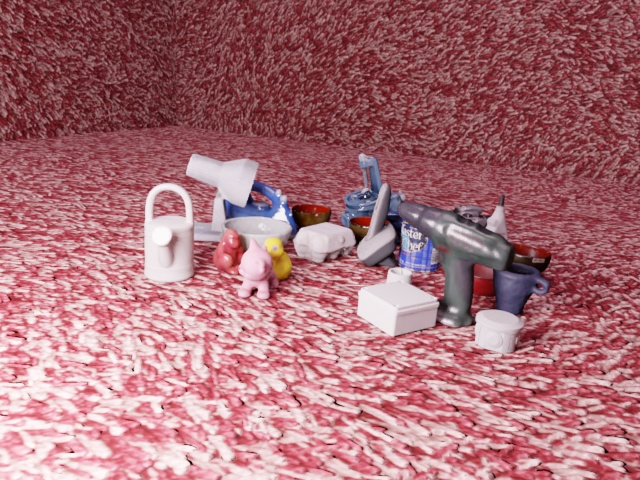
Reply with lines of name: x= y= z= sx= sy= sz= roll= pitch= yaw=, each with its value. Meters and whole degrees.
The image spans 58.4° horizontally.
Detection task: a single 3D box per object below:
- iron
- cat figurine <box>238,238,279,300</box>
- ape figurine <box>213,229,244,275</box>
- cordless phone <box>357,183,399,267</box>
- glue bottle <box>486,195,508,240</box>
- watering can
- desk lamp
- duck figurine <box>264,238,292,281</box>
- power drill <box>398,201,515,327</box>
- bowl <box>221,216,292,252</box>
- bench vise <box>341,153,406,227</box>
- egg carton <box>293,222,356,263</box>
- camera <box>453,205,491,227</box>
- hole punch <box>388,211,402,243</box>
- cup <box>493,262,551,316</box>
iron: x=-0.154 y=-0.092 z=1.551 sx=0.257 sy=0.141 sz=0.119 roll=15 pitch=19 yaw=31
cat figurine: x=-0.120 y=0.051 z=1.122 sx=0.067 sy=0.118 sz=0.128 roll=6 pitch=17 yaw=6
ape figurine: x=-0.195 y=0.021 z=1.247 sx=0.075 sy=0.092 sz=0.078 roll=16 pitch=20 yaw=35
cordless phone: x=0.143 y=-0.037 z=1.370 sx=0.094 sy=0.185 sz=0.147 roll=3 pitch=17 yaw=-3
glue bottle: x=0.446 y=-0.029 z=1.446 sx=0.078 sy=0.173 sz=0.037 roll=-7 pitch=20 yaw=-34
watering can: x=-0.305 y=-0.017 z=1.166 sx=0.101 sy=0.194 sz=0.172 roll=-4 pitch=19 yaw=-26
desk lamp: x=-0.260 y=-0.108 z=1.450 sx=0.203 sy=0.213 sz=0.118 roll=3 pitch=17 yaw=-6
duck figurine: x=-0.098 y=0.036 z=1.233 sx=0.077 sy=0.086 sz=0.105 roll=12 pitch=18 yaw=23
power drill: x=0.239 y=0.047 z=1.073 sx=0.228 sy=0.208 sz=0.076 roll=14 pitch=19 yaw=30
bowl: x=-0.151 y=-0.001 z=1.364 sx=0.167 sy=0.075 sz=0.167 roll=4 pitch=17 yaw=-1
bench vise: x=0.155 y=-0.146 z=1.678 sx=0.121 sy=0.220 sz=0.208 roll=18 pitch=22 yaw=39
egg carton: x=0.013 y=0.005 z=1.397 sx=0.107 sy=0.069 sz=0.151 roll=17 pitch=21 yaw=36
camera: x=0.447 y=-0.042 z=1.619 sx=0.137 sy=0.101 sz=0.143 roll=3 pitch=17 yaw=-5
hole punch: x=0.225 y=-0.041 z=1.570 sx=0.108 sy=0.091 sz=0.101 roll=10 pitch=17 yaw=17
cup: x=0.391 y=0.103 z=1.124 sx=0.092 sy=0.095 sz=0.117 roll=-10 pitch=22 yaw=-40
